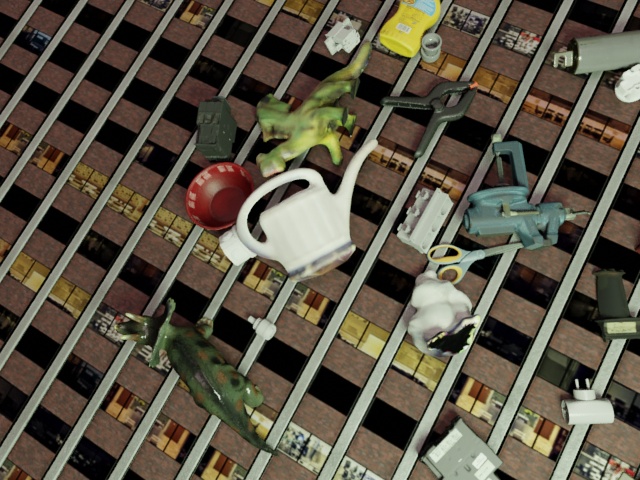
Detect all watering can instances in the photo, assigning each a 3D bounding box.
[{"bbox_3d":[0.003,-0.054,1.063,0.348,0.104,0.224,-27,90,-3],"label":"watering can"}]

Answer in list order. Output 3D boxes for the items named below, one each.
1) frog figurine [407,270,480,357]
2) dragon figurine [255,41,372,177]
[{"bbox_3d":[0.230,0.145,1.019,0.137,0.121,0.163,-39,39,7],"label":"frog figurine"},{"bbox_3d":[-0.034,-0.300,1.161,0.243,0.119,0.419,9,61,16],"label":"dragon figurine"}]
